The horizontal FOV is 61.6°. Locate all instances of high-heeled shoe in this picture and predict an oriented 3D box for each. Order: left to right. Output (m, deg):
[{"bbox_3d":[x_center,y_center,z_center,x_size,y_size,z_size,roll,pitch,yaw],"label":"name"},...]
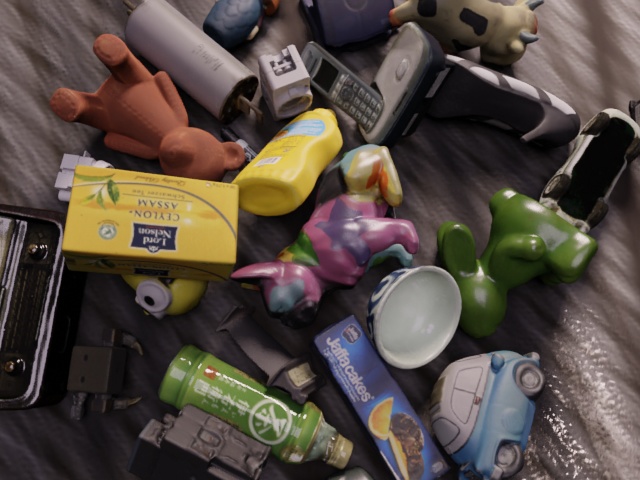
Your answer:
[{"bbox_3d":[0.230,-0.202,0.727,0.249,0.086,0.145,42,48,21],"label":"high-heeled shoe"}]

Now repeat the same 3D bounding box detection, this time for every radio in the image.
[{"bbox_3d":[-0.352,0.077,0.616,0.131,0.073,0.229,5,77,-2],"label":"radio"}]

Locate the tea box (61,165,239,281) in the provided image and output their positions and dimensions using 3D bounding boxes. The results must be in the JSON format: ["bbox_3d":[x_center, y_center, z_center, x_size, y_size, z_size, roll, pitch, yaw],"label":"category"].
[{"bbox_3d":[-0.177,-0.015,0.577,0.170,0.068,0.098,5,67,-18],"label":"tea box"}]

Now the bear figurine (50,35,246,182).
[{"bbox_3d":[-0.198,-0.129,0.650,0.196,0.132,0.120,44,95,12],"label":"bear figurine"}]

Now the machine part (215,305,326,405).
[{"bbox_3d":[-0.057,0.131,0.627,0.139,0.084,0.039,39,110,15],"label":"machine part"}]

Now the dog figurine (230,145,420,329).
[{"bbox_3d":[-0.001,-0.002,0.641,0.219,0.108,0.191,-16,80,-4],"label":"dog figurine"}]

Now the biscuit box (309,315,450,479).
[{"bbox_3d":[0.064,0.186,0.621,0.059,0.063,0.202,-31,81,-10],"label":"biscuit box"}]

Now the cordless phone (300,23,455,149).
[{"bbox_3d":[0.062,-0.221,0.684,0.184,0.146,0.089,41,37,15],"label":"cordless phone"}]

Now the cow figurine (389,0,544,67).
[{"bbox_3d":[0.201,-0.293,0.705,0.195,0.127,0.085,21,78,-30],"label":"cow figurine"}]

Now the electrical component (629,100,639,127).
[{"bbox_3d":[0.462,-0.173,0.700,0.048,0.119,0.075,5,79,-3],"label":"electrical component"}]

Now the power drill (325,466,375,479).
[{"bbox_3d":[0.003,0.376,0.572,0.232,0.086,0.207,-37,74,-13],"label":"power drill"}]

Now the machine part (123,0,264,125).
[{"bbox_3d":[-0.166,-0.233,0.697,0.243,0.079,0.079,41,78,7],"label":"machine part"}]

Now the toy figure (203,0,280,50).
[{"bbox_3d":[-0.094,-0.325,0.734,0.058,0.064,0.154,26,68,41],"label":"toy figure"}]

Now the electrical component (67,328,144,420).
[{"bbox_3d":[-0.247,0.153,0.623,0.078,0.045,0.102,-10,73,23],"label":"electrical component"}]

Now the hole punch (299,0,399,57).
[{"bbox_3d":[0.039,-0.324,0.728,0.142,0.092,0.115,-21,83,-11],"label":"hole punch"}]

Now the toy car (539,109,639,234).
[{"bbox_3d":[0.355,-0.089,0.702,0.073,0.056,0.202,37,72,2],"label":"toy car"}]

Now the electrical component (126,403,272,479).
[{"bbox_3d":[-0.134,0.245,0.572,0.134,0.058,0.114,25,113,3],"label":"electrical component"}]

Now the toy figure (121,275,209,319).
[{"bbox_3d":[-0.209,0.011,0.638,0.089,0.082,0.180,-37,78,-15],"label":"toy figure"}]

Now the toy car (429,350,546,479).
[{"bbox_3d":[0.174,0.187,0.596,0.103,0.109,0.161,26,59,9],"label":"toy car"}]

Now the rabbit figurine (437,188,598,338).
[{"bbox_3d":[0.213,0.032,0.642,0.159,0.121,0.170,39,93,3],"label":"rabbit figurine"}]
